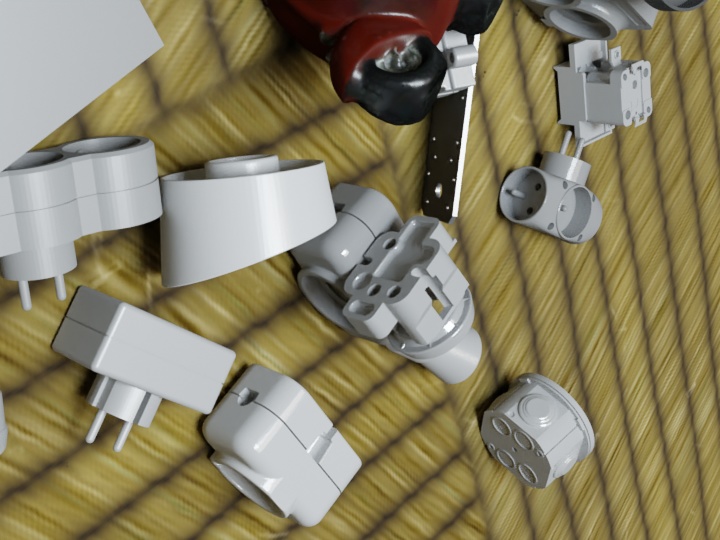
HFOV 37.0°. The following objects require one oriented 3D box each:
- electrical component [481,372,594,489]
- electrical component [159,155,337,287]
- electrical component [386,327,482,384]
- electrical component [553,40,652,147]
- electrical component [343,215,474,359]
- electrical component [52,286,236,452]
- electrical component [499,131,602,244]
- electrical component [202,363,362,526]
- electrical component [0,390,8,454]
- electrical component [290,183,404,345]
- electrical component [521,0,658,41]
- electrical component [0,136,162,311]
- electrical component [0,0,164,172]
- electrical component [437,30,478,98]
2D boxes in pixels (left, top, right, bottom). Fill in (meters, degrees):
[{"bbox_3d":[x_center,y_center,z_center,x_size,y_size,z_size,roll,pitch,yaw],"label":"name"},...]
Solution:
[{"bbox_3d":[0.136,0.124,0.828,0.051,0.080,0.080,-36,123,-26],"label":"electrical component"},{"bbox_3d":[-0.063,-0.029,0.587,0.099,0.099,0.064,-15,104,-41],"label":"electrical component"},{"bbox_3d":[0.048,0.050,0.753,0.065,0.044,0.044,27,82,-39],"label":"electrical component"},{"bbox_3d":[0.187,-0.136,0.821,0.042,0.064,0.081,-26,118,-35],"label":"electrical component"},{"bbox_3d":[0.033,0.016,0.638,0.078,0.058,0.057,-54,128,-20],"label":"electrical component"},{"bbox_3d":[-0.124,0.061,0.584,0.083,0.047,0.075,31,80,-43],"label":"electrical component"},{"bbox_3d":[0.152,-0.065,0.817,0.077,0.044,0.079,16,94,-45],"label":"electrical component"},{"bbox_3d":[-0.050,0.112,0.663,0.059,0.054,0.095,-51,130,-22],"label":"electrical component"},{"bbox_3d":[-0.193,0.062,0.527,0.035,0.035,0.061,-13,106,-41],"label":"electrical component"},{"bbox_3d":[0.000,0.000,0.683,0.059,0.054,0.095,-50,130,-23],"label":"electrical component"},{"bbox_3d":[0.135,-0.219,0.731,0.150,0.089,0.061,26,82,-44],"label":"electrical component"},{"bbox_3d":[-0.160,-0.017,0.525,0.138,0.052,0.073,-19,113,-39],"label":"electrical component"},{"bbox_3d":[-0.182,-0.149,0.464,0.105,0.060,0.186,-46,128,-26],"label":"electrical component"},{"bbox_3d":[0.035,-0.127,0.682,0.055,0.066,0.048,-13,94,-20],"label":"electrical component"}]
